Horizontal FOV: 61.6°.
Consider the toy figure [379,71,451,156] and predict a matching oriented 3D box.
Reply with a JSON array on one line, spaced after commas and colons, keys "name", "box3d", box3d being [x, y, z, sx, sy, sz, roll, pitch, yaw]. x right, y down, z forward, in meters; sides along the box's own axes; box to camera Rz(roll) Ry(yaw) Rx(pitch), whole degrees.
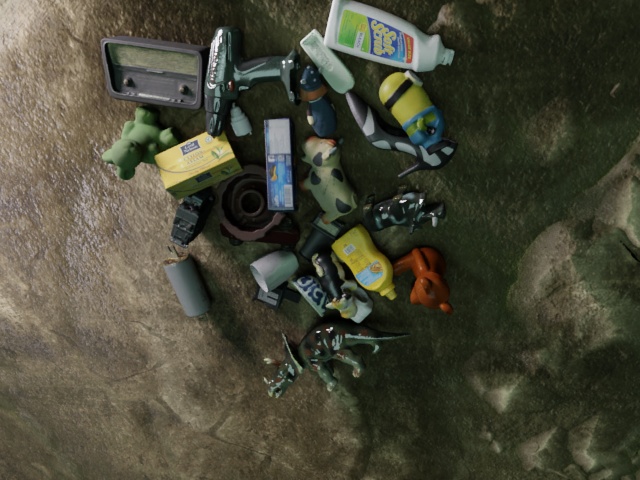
[{"name": "toy figure", "box3d": [0.189, -0.252, 1.069, 0.180, 0.089, 0.082, 62, 160, 1]}]

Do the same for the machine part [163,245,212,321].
[{"name": "machine part", "box3d": [-0.354, 0.119, 1.439, 0.079, 0.079, 0.243, -10, 114, 18]}]

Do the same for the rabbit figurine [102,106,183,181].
[{"name": "rabbit figurine", "box3d": [-0.426, -0.212, 1.221, 0.159, 0.170, 0.121, -31, 106, 25]}]

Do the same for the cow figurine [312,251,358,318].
[{"name": "cow figurine", "box3d": [0.037, 0.108, 1.292, 0.068, 0.098, 0.167, -29, 71, 29]}]

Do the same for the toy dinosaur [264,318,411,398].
[{"name": "toy dinosaur", "box3d": [0.026, 0.278, 1.421, 0.405, 0.131, 0.192, -38, 105, 22]}]

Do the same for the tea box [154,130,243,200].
[{"name": "tea box", "box3d": [-0.272, -0.172, 1.210, 0.170, 0.068, 0.098, -27, 68, -1]}]

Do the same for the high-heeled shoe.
[{"name": "high-heeled shoe", "box3d": [0.173, -0.240, 1.125, 0.145, 0.086, 0.248, -34, 106, 17]}]

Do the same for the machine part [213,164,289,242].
[{"name": "machine part", "box3d": [-0.157, -0.086, 1.255, 0.179, 0.056, 0.179, 0, 91, 9]}]

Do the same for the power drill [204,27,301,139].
[{"name": "power drill", "box3d": [-0.143, -0.325, 1.137, 0.207, 0.086, 0.231, 7, 106, 14]}]

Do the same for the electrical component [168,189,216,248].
[{"name": "electrical component", "box3d": [-0.309, -0.062, 1.308, 0.058, 0.115, 0.134, 26, 123, -4]}]

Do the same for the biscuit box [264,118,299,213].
[{"name": "biscuit box", "box3d": [-0.084, -0.161, 1.183, 0.059, 0.063, 0.202, -2, 91, 6]}]

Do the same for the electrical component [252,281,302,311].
[{"name": "electrical component", "box3d": [-0.113, 0.144, 1.411, 0.119, 0.048, 0.074, 24, 121, 5]}]

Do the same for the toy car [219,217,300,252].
[{"name": "toy car", "box3d": [-0.147, -0.023, 1.328, 0.202, 0.053, 0.089, 6, 139, 11]}]

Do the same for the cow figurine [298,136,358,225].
[{"name": "cow figurine", "box3d": [0.020, -0.143, 1.205, 0.127, 0.085, 0.194, -22, 109, 29]}]

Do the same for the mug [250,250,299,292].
[{"name": "mug", "box3d": [-0.114, 0.067, 1.348, 0.107, 0.110, 0.080, -29, 123, -19]}]

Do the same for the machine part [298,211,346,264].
[{"name": "machine part", "box3d": [-0.003, -0.004, 1.314, 0.084, 0.039, 0.138, 27, 119, -12]}]

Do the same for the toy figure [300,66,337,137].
[{"name": "toy figure", "box3d": [-0.008, -0.293, 1.135, 0.058, 0.064, 0.154, 1, 129, 31]}]

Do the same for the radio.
[{"name": "radio", "box3d": [-0.353, -0.365, 1.176, 0.230, 0.073, 0.131, 11, 119, 8]}]

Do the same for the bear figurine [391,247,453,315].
[{"name": "bear figurine", "box3d": [0.235, 0.103, 1.224, 0.120, 0.196, 0.132, 44, 120, -15]}]

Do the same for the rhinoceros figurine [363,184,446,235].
[{"name": "rhinoceros figurine", "box3d": [0.187, -0.061, 1.217, 0.190, 0.073, 0.112, -9, 114, 18]}]
